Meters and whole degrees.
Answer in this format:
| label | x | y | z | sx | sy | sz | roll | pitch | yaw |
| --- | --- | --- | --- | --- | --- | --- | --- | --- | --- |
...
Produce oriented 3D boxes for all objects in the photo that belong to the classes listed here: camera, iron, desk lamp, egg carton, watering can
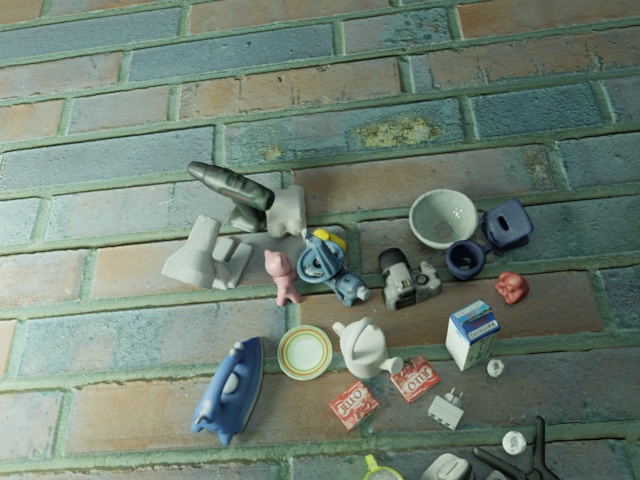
| label | x | y | z | sx | sy | sz | roll | pitch | yaw |
| --- | --- | --- | --- | --- | --- | --- | --- | --- | --- |
| camera | 0.204 | 0.079 | 1.368 | 0.143 | 0.101 | 0.136 | -19 | 61 | -1 |
| iron | -0.204 | 0.314 | 1.285 | 0.118 | 0.142 | 0.258 | 15 | 66 | 17 |
| desk lamp | -0.274 | 0.045 | 1.398 | 0.117 | 0.214 | 0.203 | 17 | 66 | 17 |
| egg carton | -0.089 | -0.076 | 1.515 | 0.107 | 0.069 | 0.150 | -8 | 61 | 5 |
| watering can | 0.102 | 0.231 | 1.250 | 0.172 | 0.194 | 0.101 | 11 | 65 | 15 |

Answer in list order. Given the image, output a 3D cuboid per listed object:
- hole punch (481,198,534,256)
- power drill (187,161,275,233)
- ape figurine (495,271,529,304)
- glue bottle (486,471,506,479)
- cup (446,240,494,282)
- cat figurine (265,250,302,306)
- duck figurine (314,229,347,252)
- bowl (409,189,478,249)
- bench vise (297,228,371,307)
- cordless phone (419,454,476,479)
| label | x | y | z | sx | sy | sz | roll | pitch | yaw |
| --- | --- | --- | --- | --- | --- | --- | --- | --- | --- |
| hole punch | 0.453 | -0.032 | 1.393 | 0.101 | 0.091 | 0.108 | -19 | 61 | -1 |
| power drill | -0.215 | -0.108 | 1.472 | 0.229 | 0.209 | 0.076 | 17 | 66 | 17 |
| ape figurine | 0.446 | 0.104 | 1.320 | 0.076 | 0.092 | 0.078 | 6 | 63 | 12 |
| glue bottle | 0.330 | 0.474 | 1.096 | 0.078 | 0.173 | 0.037 | -43 | 64 | -14 |
| cup | 0.355 | 0.053 | 1.361 | 0.118 | 0.095 | 0.091 | -25 | 61 | -4 |
| cat figurine | -0.095 | 0.084 | 1.403 | 0.067 | 0.118 | 0.127 | -16 | 61 | 1 |
| duck figurine | 0.013 | 0.005 | 1.446 | 0.104 | 0.086 | 0.077 | 9 | 64 | 14 |
| bowl | 0.307 | -0.041 | 1.430 | 0.167 | 0.075 | 0.167 | -4 | 62 | 7 |
| bench vise | 0.032 | 0.053 | 1.341 | 0.207 | 0.220 | 0.121 | 17 | 66 | 17 |
| cordless phone | 0.234 | 0.478 | 1.102 | 0.094 | 0.185 | 0.148 | 37 | 73 | 24 |
